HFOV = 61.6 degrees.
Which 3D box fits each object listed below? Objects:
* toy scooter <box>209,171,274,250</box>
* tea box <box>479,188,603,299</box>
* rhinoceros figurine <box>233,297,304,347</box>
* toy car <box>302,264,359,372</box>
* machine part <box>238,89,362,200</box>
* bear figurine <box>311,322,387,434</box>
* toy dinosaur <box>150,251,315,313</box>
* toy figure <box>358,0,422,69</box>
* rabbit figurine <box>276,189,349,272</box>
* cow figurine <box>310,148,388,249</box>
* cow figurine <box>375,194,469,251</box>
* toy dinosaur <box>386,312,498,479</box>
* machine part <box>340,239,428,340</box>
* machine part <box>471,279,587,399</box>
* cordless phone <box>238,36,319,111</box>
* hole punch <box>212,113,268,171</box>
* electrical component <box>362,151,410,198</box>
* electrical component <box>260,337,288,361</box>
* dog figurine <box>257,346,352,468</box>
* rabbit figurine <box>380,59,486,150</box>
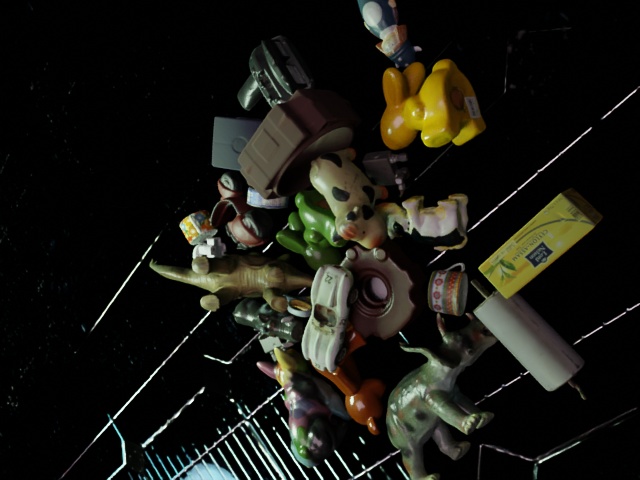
[{"bbox_3d":[-0.184,-0.046,1.174,0.135,0.075,0.184,-44,72,32],"label":"toy scooter"},{"bbox_3d":[0.335,0.005,0.819,0.068,0.098,0.169,49,123,17],"label":"tea box"},{"bbox_3d":[-0.104,0.165,1.141,0.191,0.112,0.073,13,105,39],"label":"rhinoceros figurine"},{"bbox_3d":[0.015,0.140,0.949,0.074,0.056,0.201,21,110,31],"label":"toy car"},{"bbox_3d":[-0.033,-0.169,0.970,0.087,0.201,0.201,49,121,12],"label":"machine part"},{"bbox_3d":[0.077,0.264,1.042,0.132,0.120,0.196,-42,95,2],"label":"bear figurine"},{"bbox_3d":[-0.177,0.075,1.104,0.472,0.198,0.105,7,97,15],"label":"toy dinosaur"},{"bbox_3d":[0.116,-0.361,0.922,0.154,0.058,0.064,63,163,5],"label":"toy figure"},{"bbox_3d":[-0.002,-0.003,1.031,0.159,0.121,0.170,15,127,15],"label":"rabbit figurine"},{"bbox_3d":[0.049,-0.068,0.911,0.195,0.127,0.085,56,136,23],"label":"cow figurine"},{"bbox_3d":[0.175,-0.029,0.942,0.168,0.068,0.098,0,105,35],"label":"cow figurine"},{"bbox_3d":[0.187,0.310,0.976,0.192,0.131,0.404,45,126,33],"label":"toy dinosaur"},{"bbox_3d":[0.100,0.088,0.949,0.180,0.056,0.179,8,105,33],"label":"machine part"},{"bbox_3d":[0.333,0.153,0.862,0.243,0.079,0.079,47,121,16],"label":"machine part"},{"bbox_3d":[-0.100,-0.299,1.077,0.184,0.089,0.146,-39,78,44],"label":"cordless phone"},{"bbox_3d":[-0.161,-0.200,1.122,0.116,0.092,0.142,13,103,28],"label":"hole punch"},{"bbox_3d":[0.114,-0.117,0.965,0.102,0.045,0.078,4,139,29],"label":"electrical component"},{"bbox_3d":[-0.104,0.223,1.205,0.063,0.021,0.094,-32,80,34],"label":"electrical component"},{"bbox_3d":[-0.044,0.323,1.097,0.219,0.191,0.108,44,127,1],"label":"dog figurine"},{"bbox_3d":[0.159,-0.212,0.889,0.173,0.122,0.162,-21,94,54],"label":"rabbit figurine"}]
